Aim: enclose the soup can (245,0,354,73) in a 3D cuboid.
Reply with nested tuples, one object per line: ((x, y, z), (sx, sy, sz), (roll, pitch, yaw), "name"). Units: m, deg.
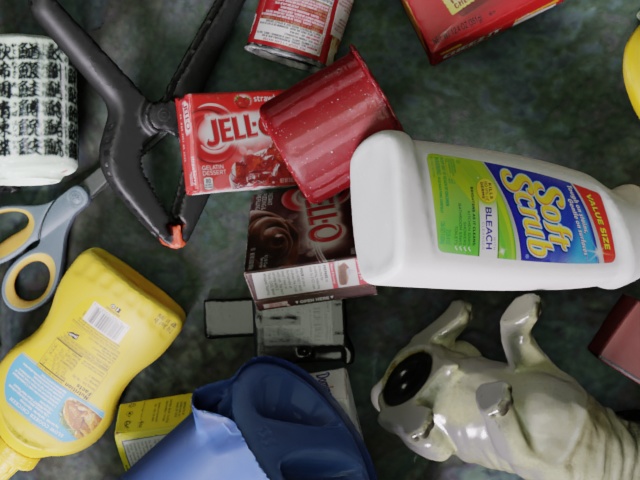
((-0.009, -0.181, 0.789), (0.068, 0.068, 0.102), (17, 93, 5), "soup can")

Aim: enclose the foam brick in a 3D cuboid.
((0.245, 0.081, 0.780), (0.078, 0.053, 0.051), (31, 95, 2), "foam brick")

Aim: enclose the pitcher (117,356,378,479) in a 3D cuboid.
((-0.079, 0.203, 0.732), (0.243, 0.144, 0.149), (-40, 77, 23), "pitcher")

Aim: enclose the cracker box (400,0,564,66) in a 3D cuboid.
((0.108, -0.260, 0.773), (0.164, 0.072, 0.214), (-26, 88, 5), "cracker box")

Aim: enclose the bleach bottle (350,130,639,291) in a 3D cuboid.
((0.146, -0.016, 0.737), (0.250, 0.068, 0.102), (1, 79, -26), "bleach bottle")

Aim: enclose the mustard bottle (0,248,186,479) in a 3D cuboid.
((-0.194, 0.107, 0.821), (0.096, 0.058, 0.192), (37, 95, -4), "mustard bottle")

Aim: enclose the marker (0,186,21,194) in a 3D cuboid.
((-0.272, -0.089, 0.843), (0.020, 0.020, 0.121), (-32, 89, 6), "marker")

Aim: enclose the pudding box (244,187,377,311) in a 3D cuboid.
((-0.005, 0.001, 0.774), (0.090, 0.113, 0.039), (-9, 124, 6), "pudding box")

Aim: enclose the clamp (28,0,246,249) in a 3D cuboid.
((-0.132, -0.098, 0.798), (0.164, 0.036, 0.210), (-2, 97, -23), "clamp")

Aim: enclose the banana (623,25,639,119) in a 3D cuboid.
((0.281, -0.084, 0.773), (0.070, 0.037, 0.198), (-40, 91, 25), "banana")

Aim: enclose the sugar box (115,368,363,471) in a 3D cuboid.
((-0.057, 0.155, 0.801), (0.176, 0.048, 0.093), (-11, 120, 3), "sugar box")

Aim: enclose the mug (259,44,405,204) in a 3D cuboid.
((0.012, -0.076, 0.767), (0.081, 0.117, 0.093), (-29, 74, 3), "mug")

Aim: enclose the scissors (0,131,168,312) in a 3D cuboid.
((-0.188, -0.012, 0.839), (0.202, 0.016, 0.096), (-23, 91, 6), "scissors")

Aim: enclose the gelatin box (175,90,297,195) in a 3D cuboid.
((-0.060, -0.073, 0.795), (0.089, 0.030, 0.073), (-6, 91, -31), "gelatin box")
